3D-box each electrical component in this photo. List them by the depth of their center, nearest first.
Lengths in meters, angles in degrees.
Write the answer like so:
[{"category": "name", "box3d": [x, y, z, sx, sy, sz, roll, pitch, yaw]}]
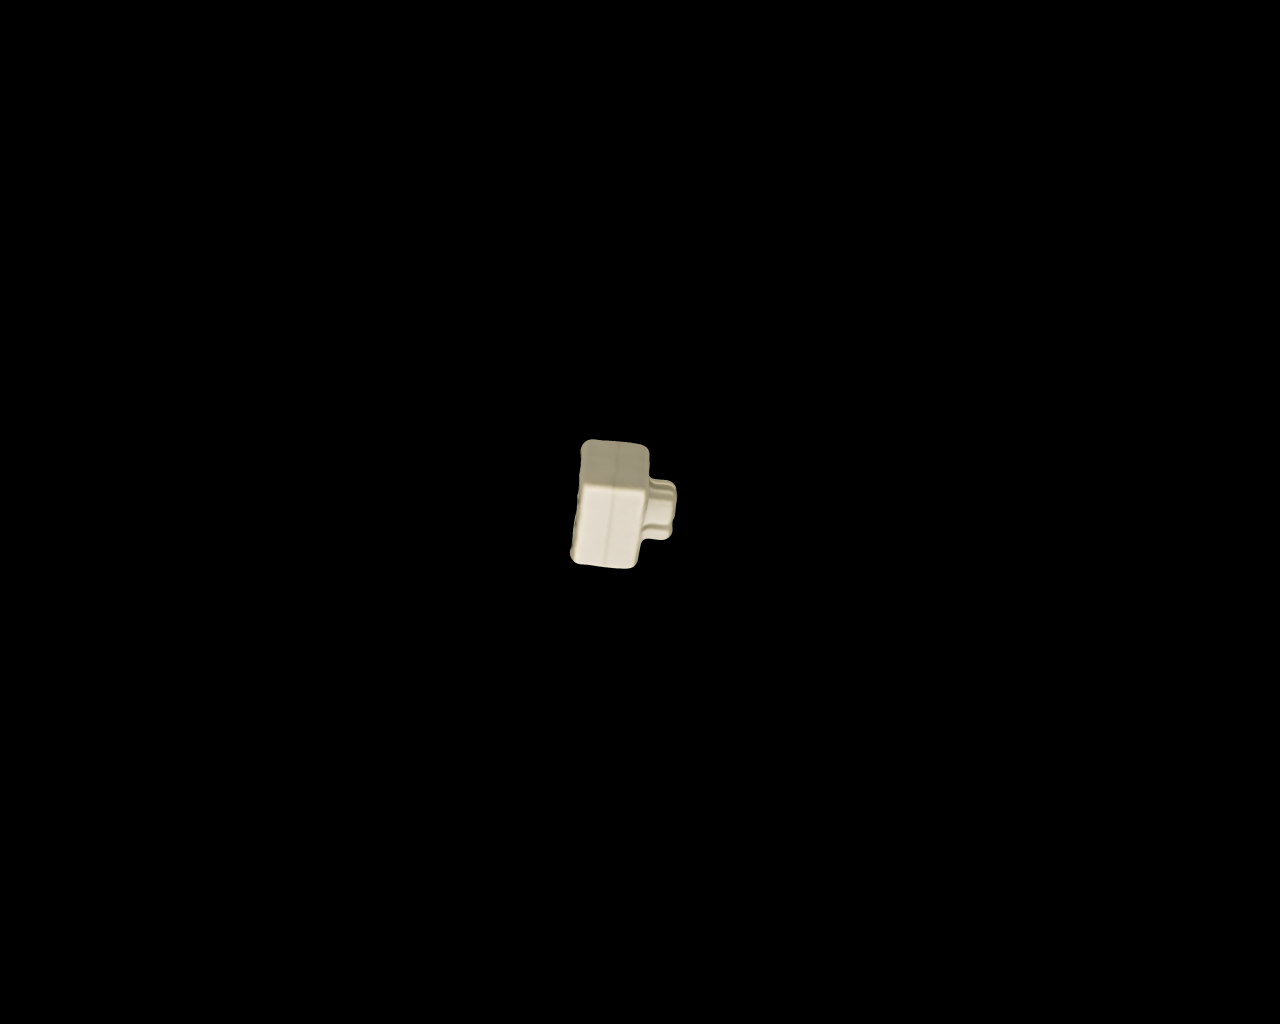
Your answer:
[{"category": "electrical component", "box3d": [0.001, -0.003, 0.650, 0.077, 0.065, 0.047, 5, 40, -4]}]
